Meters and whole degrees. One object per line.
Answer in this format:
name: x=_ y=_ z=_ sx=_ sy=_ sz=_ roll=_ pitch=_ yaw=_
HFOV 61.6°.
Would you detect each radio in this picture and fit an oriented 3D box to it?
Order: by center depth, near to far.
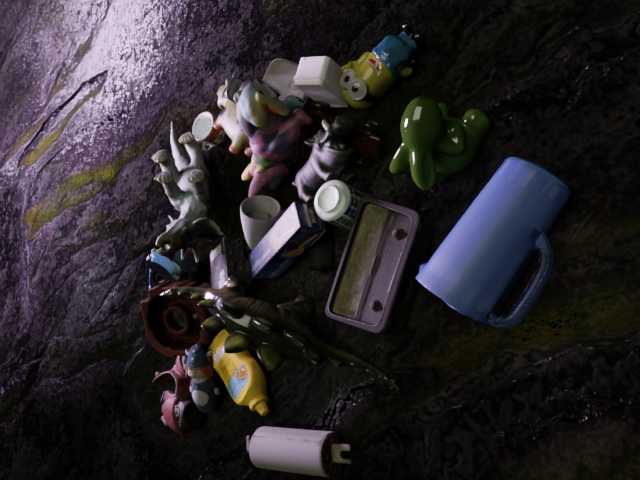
radio: x=0.108 y=0.049 z=0.953 sx=0.131 sy=0.073 sz=0.229 roll=18 pitch=91 yaw=38

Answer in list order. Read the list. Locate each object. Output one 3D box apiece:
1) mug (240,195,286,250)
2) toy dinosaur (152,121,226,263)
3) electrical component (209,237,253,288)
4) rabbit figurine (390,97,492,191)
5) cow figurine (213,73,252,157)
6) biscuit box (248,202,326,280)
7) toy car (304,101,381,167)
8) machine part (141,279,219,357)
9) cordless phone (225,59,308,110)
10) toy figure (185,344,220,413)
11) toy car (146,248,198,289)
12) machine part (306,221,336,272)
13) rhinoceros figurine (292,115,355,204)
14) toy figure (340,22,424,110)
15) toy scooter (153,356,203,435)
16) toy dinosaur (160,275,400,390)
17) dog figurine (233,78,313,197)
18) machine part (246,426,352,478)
mug: x=-0.114 y=-0.030 z=1.127 sx=0.107 sy=0.109 sz=0.081 roll=100 pitch=160 yaw=-43
toy dinosaur: x=-0.299 y=-0.117 z=1.251 sx=0.131 sy=0.191 sz=0.405 roll=-13 pitch=39 yaw=0
electrical component: x=-0.194 y=0.074 z=1.156 sx=0.115 sy=0.058 sz=0.134 roll=-39 pitch=55 yaw=55
rabbit figurine: x=0.178 y=-0.170 z=0.892 sx=0.121 sy=0.170 sz=0.159 roll=36 pitch=100 yaw=37
cow figurine: x=-0.186 y=-0.296 z=1.243 sx=0.127 sy=0.085 sz=0.195 roll=-50 pitch=53 yaw=23
biscuit box: x=-0.071 y=0.008 z=1.065 sx=0.202 sy=0.059 sz=0.063 roll=-46 pitch=50 yaw=41
toy car: x=0.046 y=-0.212 z=1.068 sx=0.202 sy=0.053 sz=0.089 roll=29 pitch=118 yaw=36
machine part: x=-0.301 y=0.168 z=1.161 sx=0.180 sy=0.056 sz=0.179 roll=5 pitch=106 yaw=19
cordless phone: x=-0.114 y=-0.324 z=1.133 sx=0.089 sy=0.184 sz=0.146 roll=26 pitch=96 yaw=42
toy figure: x=-0.248 y=0.292 z=1.131 sx=0.058 sy=0.064 sz=0.154 roll=-125 pitch=24 yaw=-62
toy car: x=-0.334 y=0.080 z=1.250 sx=0.109 sy=0.103 sz=0.161 roll=30 pitch=132 yaw=19
machine part: x=-0.002 y=-0.003 z=1.071 sx=0.084 sy=0.039 sz=0.139 roll=-13 pitch=70 yaw=25
rhinoceros figurine: x=0.013 y=-0.154 z=1.037 sx=0.190 sy=0.073 sz=0.112 roll=-54 pitch=53 yaw=44
toy figure: x=0.120 y=-0.325 z=1.029 sx=0.180 sy=0.089 sz=0.082 roll=-41 pitch=46 yaw=12
toy scooter: x=-0.325 y=0.341 z=1.205 sx=0.135 sy=0.075 sz=0.184 roll=-15 pitch=68 yaw=33
toy dinosaur: x=-0.080 y=0.168 z=0.989 sx=0.472 sy=0.198 sz=0.105 roll=16 pitch=102 yaw=5
dog figurine: x=-0.120 y=-0.196 z=1.095 sx=0.219 sy=0.191 sz=0.109 roll=-56 pitch=40 yaw=23
machine part: x=-0.045 y=0.387 z=0.987 sx=0.243 sy=0.079 sz=0.079 roll=-10 pitch=74 yaw=33
